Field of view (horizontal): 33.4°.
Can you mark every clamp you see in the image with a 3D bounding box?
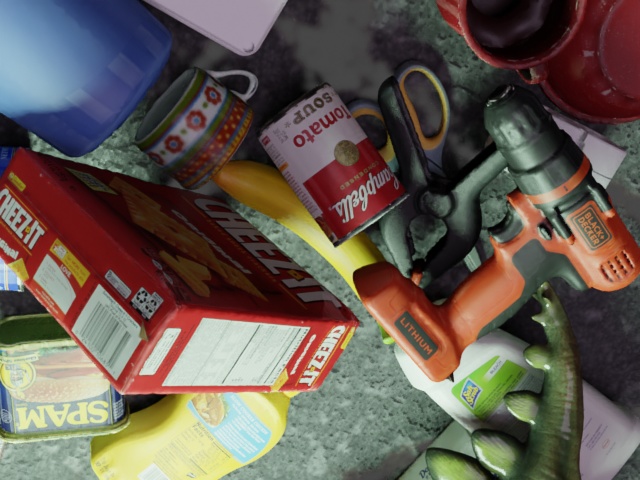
[{"bbox_3d":[0.099,-0.038,0.809,0.120,0.039,0.171,10,121,14],"label":"clamp"}]

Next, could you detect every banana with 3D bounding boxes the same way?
[{"bbox_3d":[-0.001,-0.005,0.815,0.197,0.069,0.037,42,113,-17],"label":"banana"}]

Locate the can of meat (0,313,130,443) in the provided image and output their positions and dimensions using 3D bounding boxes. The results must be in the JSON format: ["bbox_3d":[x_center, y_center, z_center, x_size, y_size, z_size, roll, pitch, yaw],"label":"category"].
[{"bbox_3d":[-0.201,0.104,0.827,0.102,0.057,0.084,-4,111,-10],"label":"can of meat"}]

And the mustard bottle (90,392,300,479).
[{"bbox_3d":[-0.085,0.147,0.868,0.191,0.058,0.096,-35,116,5],"label":"mustard bottle"}]

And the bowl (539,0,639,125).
[{"bbox_3d":[0.242,-0.157,0.807,0.162,0.055,0.162,-4,114,-10],"label":"bowl"}]

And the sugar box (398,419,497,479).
[{"bbox_3d":[0.162,0.244,0.970,0.176,0.048,0.093,36,102,-24],"label":"sugar box"}]

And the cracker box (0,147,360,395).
[{"bbox_3d":[-0.092,0.024,0.704,0.072,0.164,0.213,-56,151,13],"label":"cracker box"}]

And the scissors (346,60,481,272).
[{"bbox_3d":[0.074,-0.041,0.844,0.096,0.016,0.202,-14,115,-4],"label":"scissors"}]

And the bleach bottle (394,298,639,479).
[{"bbox_3d":[0.157,0.121,0.906,0.250,0.068,0.102,39,90,-20],"label":"bleach bottle"}]

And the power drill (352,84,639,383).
[{"bbox_3d":[0.119,0.003,0.768,0.188,0.057,0.184,-35,114,10],"label":"power drill"}]

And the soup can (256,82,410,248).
[{"bbox_3d":[0.009,-0.055,0.777,0.068,0.068,0.102,-35,91,4],"label":"soup can"}]

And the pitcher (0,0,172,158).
[{"bbox_3d":[-0.221,-0.158,0.667,0.242,0.149,0.145,39,89,-21],"label":"pitcher"}]

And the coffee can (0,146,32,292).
[{"bbox_3d":[-0.272,-0.018,0.733,0.140,0.103,0.103,3,112,-13],"label":"coffee can"}]

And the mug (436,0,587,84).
[{"bbox_3d":[0.136,-0.167,0.766,0.093,0.081,0.117,-28,116,1],"label":"mug"}]

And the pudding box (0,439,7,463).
[{"bbox_3d":[-0.311,0.172,0.842,0.113,0.039,0.090,15,109,-17],"label":"pudding box"}]
